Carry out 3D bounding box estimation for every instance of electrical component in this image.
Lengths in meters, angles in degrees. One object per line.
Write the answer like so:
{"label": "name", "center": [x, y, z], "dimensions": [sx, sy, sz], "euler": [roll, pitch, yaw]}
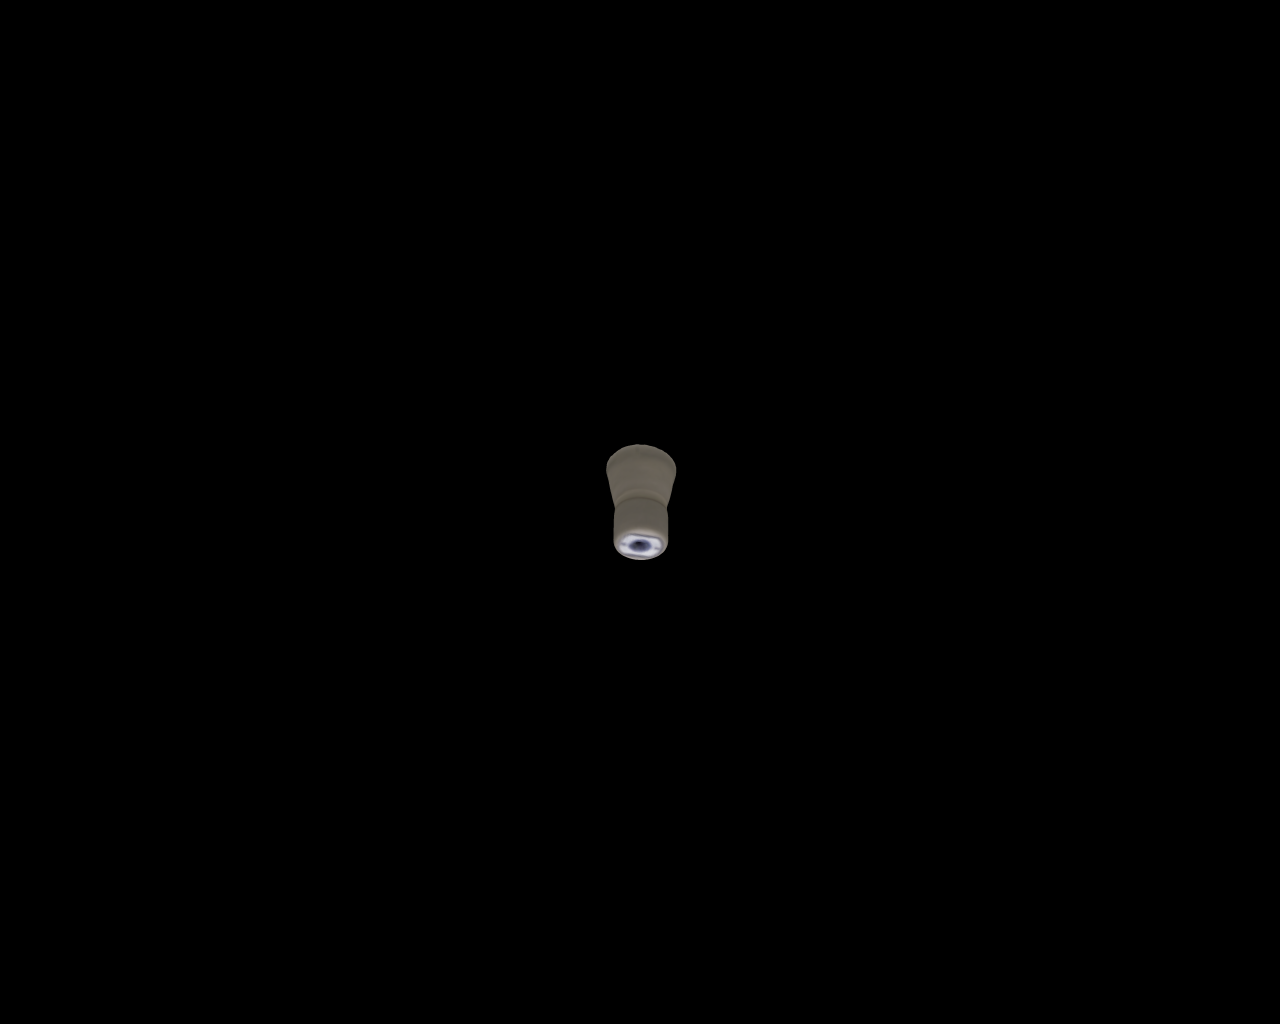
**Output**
{"label": "electrical component", "center": [0.001, -0.003, 0.650], "dimensions": [0.044, 0.065, 0.044], "euler": [0, -39, 0]}
